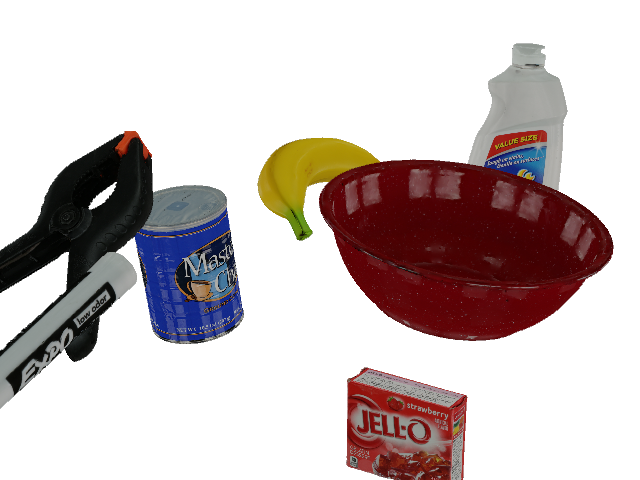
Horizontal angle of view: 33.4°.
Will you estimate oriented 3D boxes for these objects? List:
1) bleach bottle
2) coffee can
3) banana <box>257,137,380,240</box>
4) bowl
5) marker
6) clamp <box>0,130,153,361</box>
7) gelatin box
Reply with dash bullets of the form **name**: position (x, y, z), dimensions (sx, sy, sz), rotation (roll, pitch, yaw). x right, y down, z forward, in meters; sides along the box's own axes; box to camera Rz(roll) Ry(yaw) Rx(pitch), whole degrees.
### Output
- **bleach bottle**: position (0.181, -0.065, 1.041), dimensions (0.103, 0.251, 0.068), rotation (8, 20, 14)
- **coffee can**: position (-0.142, 0.025, 1.143), dimensions (0.103, 0.140, 0.103), rotation (-5, 26, 2)
- **banana**: position (-0.003, -0.051, 0.852), dimensions (0.037, 0.069, 0.197), rotation (-34, 2, 29)
- **bowl**: position (0.076, 0.010, 0.595), dimensions (0.162, 0.055, 0.162), rotation (6, 25, -3)
- **marker**: position (-0.121, 0.047, 0.444), dimensions (0.020, 0.020, 0.121), rotation (0, 35, 40)
- **clamp**: position (-0.177, -0.003, 0.730), dimensions (0.120, 0.171, 0.039), rotation (12, -31, 17)
- **gelatin box**: position (0.062, 0.141, 0.788), dimensions (0.089, 0.073, 0.030), rotation (12, 22, 31)
